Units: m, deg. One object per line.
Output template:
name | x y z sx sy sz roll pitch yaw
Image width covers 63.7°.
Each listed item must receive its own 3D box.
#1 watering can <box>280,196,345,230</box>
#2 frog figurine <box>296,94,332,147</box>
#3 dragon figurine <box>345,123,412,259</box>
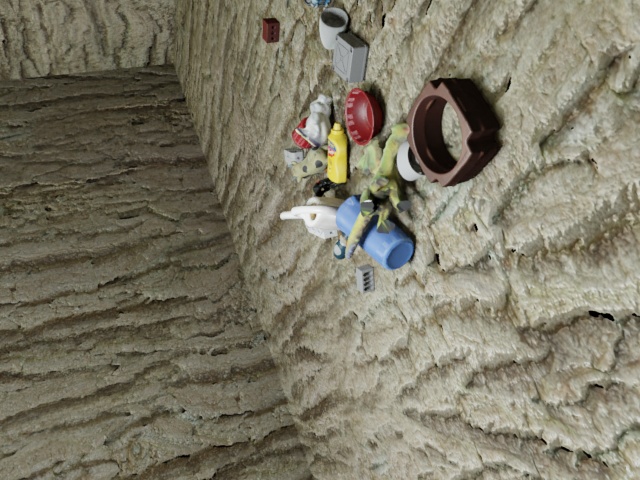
watering can | 0.005 -0.086 1.707 0.224 0.104 0.347 6 -3 -21
frog figurine | 0.002 -0.391 1.696 0.124 0.159 0.136 43 6 22
dragon figurine | 0.146 -0.152 1.396 0.122 0.249 0.402 16 -44 -21
